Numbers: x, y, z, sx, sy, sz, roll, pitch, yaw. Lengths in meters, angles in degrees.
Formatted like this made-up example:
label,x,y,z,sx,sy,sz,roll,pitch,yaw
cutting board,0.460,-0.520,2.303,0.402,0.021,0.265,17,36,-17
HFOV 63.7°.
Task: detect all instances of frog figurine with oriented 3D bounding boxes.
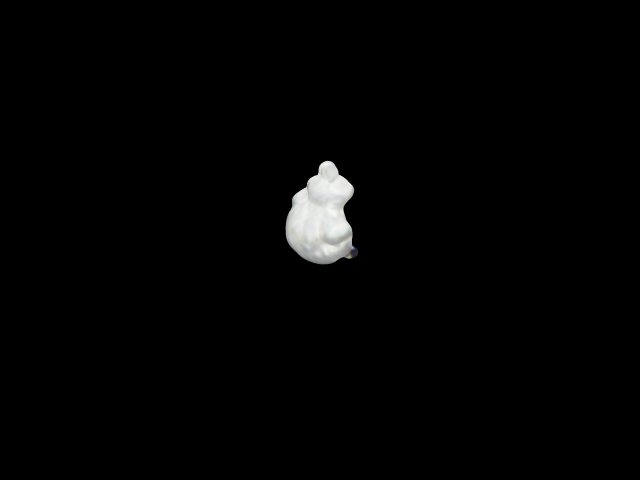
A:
label,x,y,z,sx,sy,sz,roll,pitch,yaw
frog figurine,0.003,-0.043,0.850,0.123,0.155,0.140,-18,49,-16
